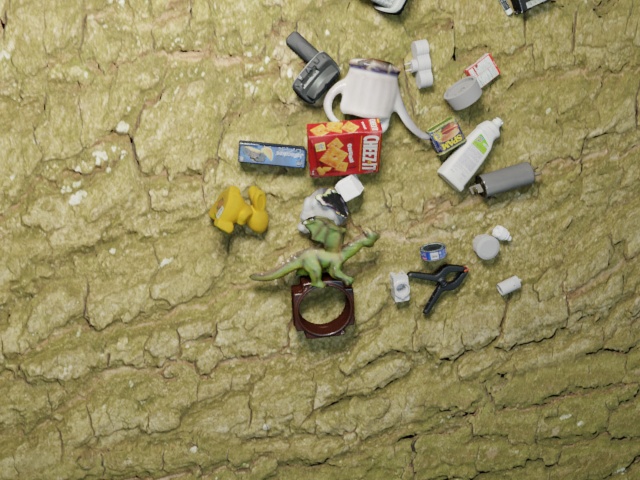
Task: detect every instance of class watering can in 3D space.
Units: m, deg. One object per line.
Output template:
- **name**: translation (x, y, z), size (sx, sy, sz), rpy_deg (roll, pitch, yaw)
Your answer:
- **watering can**: translation (0.185, -0.413, 1.528), size (0.347, 0.105, 0.221), rpy_deg (7, 107, -13)

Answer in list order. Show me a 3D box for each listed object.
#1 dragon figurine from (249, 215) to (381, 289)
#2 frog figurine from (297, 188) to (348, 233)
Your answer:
- **dragon figurine**: translation (-0.013, 0.026, 1.573), size (0.411, 0.125, 0.237), rpy_deg (-3, 121, -8)
- **frog figurine**: translation (0.005, -0.081, 1.605), size (0.136, 0.126, 0.156), rpy_deg (21, 138, -23)
